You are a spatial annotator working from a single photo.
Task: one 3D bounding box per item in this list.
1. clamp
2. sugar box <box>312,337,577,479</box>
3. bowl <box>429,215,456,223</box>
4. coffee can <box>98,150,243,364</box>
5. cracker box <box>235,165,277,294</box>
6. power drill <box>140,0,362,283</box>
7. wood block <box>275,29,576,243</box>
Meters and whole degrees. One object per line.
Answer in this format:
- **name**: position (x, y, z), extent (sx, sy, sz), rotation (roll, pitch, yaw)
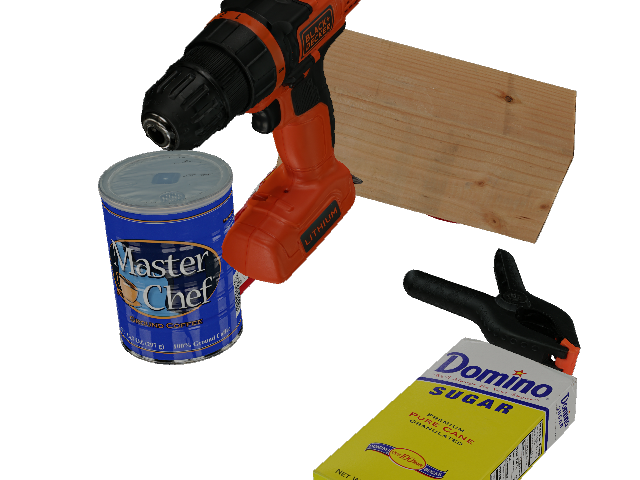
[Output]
- **clamp**: position (0.169, 0.058, 0.938), extent (0.120, 0.039, 0.172), rotation (-24, 43, -33)
- **sugar box**: position (0.086, 0.133, 0.701), extent (0.093, 0.048, 0.175), rotation (19, 41, 35)
- **bowl**: position (0.152, -0.063, 1.210), extent (0.162, 0.055, 0.162), rotation (8, 25, -4)
- **coffee can**: position (-0.116, 0.012, 0.847), extent (0.103, 0.140, 0.103), rotation (-2, 29, 1)
- **cracker box**: position (-0.085, 0.000, 1.231), extent (0.214, 0.072, 0.164), rotation (-46, 5, 26)
- **power drill**: position (-0.032, -0.063, 0.645), extent (0.057, 0.188, 0.184), rotation (25, 52, 24)
- **wood block**: position (0.080, -0.083, 0.812), extent (0.206, 0.090, 0.090), rotation (15, 43, 2)
